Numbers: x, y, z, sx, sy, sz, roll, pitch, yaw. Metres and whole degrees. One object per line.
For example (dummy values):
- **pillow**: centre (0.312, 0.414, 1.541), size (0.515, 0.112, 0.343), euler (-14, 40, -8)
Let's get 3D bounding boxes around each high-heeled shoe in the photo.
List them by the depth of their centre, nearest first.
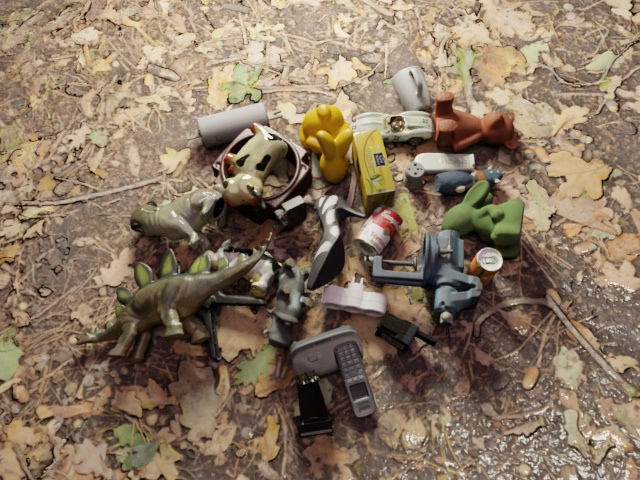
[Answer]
- **high-heeled shoe**: centre (-0.002, -0.004, 1.174), size (0.145, 0.086, 0.249), euler (16, 55, 33)

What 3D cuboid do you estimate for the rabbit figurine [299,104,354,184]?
- **rabbit figurine**: centre (0.031, -0.222, 1.261), size (0.122, 0.162, 0.173), euler (-8, 84, -14)

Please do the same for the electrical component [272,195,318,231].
- **electrical component**: centre (-0.057, -0.060, 1.198), size (0.102, 0.078, 0.045), euler (-23, 53, -23)

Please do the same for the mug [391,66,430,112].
- **mug**: centre (0.236, -0.368, 1.330), size (0.081, 0.109, 0.107), euler (-18, 81, -11)

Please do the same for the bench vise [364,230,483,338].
- **bench vise**: centre (0.210, 0.075, 1.122), size (0.241, 0.128, 0.223), euler (5, 68, 8)

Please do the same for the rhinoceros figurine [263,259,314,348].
- **rhinoceros figurine**: centre (-0.070, 0.130, 1.123), size (0.073, 0.112, 0.190), euler (26, 51, -23)

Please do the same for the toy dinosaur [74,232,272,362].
- **toy dinosaur**: centre (-0.301, 0.121, 1.110), size (0.472, 0.105, 0.198), euler (-19, 66, 8)

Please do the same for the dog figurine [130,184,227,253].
- **dog figurine**: centre (-0.320, -0.070, 1.207), size (0.191, 0.121, 0.172), euler (24, 74, 14)

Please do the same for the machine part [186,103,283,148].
- **machine part**: centre (-0.211, -0.281, 1.322), size (0.243, 0.079, 0.079), euler (-14, 67, -5)

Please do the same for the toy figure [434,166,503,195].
- **toy figure**: centre (0.346, -0.137, 1.247), size (0.155, 0.057, 0.064), euler (-4, 72, -4)

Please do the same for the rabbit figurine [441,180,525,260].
- **rabbit figurine**: centre (0.355, -0.049, 1.178), size (0.170, 0.121, 0.159), euler (6, 73, 21)

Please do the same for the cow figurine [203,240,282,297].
- **cow figurine**: centre (-0.172, 0.048, 1.182), size (0.167, 0.068, 0.098), euler (27, 65, 10)

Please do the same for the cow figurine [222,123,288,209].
- **cow figurine**: centre (-0.143, -0.150, 1.170), size (0.127, 0.085, 0.195), euler (29, 70, 20)

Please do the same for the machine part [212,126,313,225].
- **machine part**: centre (-0.135, -0.154, 1.260), size (0.201, 0.087, 0.201), euler (34, 74, 15)

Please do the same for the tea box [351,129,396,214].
- **tea box**: centre (0.121, -0.158, 1.244), size (0.068, 0.098, 0.169), euler (-9, 65, -2)

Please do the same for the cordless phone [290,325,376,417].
- **cordless phone**: centre (0.028, 0.273, 1.077), size (0.147, 0.088, 0.184), euler (-18, 83, -5)

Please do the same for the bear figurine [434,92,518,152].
- **bear figurine**: centre (0.371, -0.272, 1.268), size (0.196, 0.131, 0.120), euler (0, 68, 9)

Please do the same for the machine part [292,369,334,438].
- **machine part**: centre (-0.017, 0.321, 1.042), size (0.084, 0.039, 0.138), euler (-4, 105, 6)

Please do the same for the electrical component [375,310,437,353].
- **electrical component**: centre (0.175, 0.197, 1.101), size (0.119, 0.074, 0.048), euler (31, 71, 11)

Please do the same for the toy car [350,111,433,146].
- **toy car**: centre (0.174, -0.273, 1.313), size (0.202, 0.056, 0.073), euler (-1, 67, 1)
